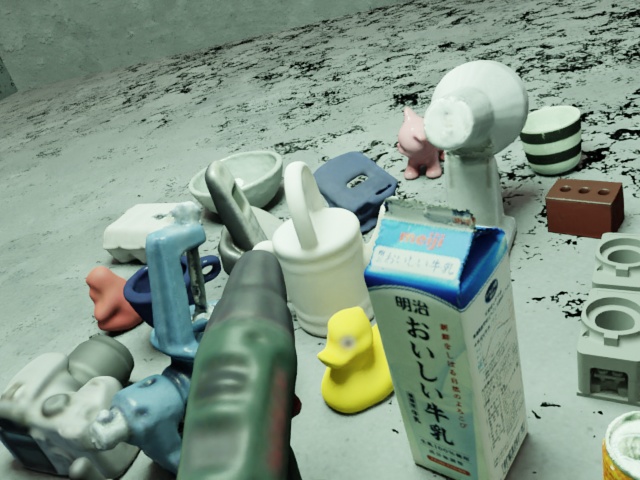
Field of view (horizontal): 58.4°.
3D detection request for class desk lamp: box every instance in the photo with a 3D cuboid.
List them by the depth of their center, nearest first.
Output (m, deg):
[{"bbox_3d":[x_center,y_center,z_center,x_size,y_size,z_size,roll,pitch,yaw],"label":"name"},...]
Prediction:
[{"bbox_3d":[0.183,-0.093,0.692,0.117,0.214,0.203,1,34,28],"label":"desk lamp"}]

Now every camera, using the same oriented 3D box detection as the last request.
[{"bbox_3d":[-0.246,0.157,0.591,0.142,0.101,0.137,-2,32,23],"label":"camera"}]

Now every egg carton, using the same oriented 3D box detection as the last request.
[{"bbox_3d":[-0.269,-0.010,0.923,0.150,0.069,0.107,0,33,26],"label":"egg carton"}]

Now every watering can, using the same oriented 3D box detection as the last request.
[{"bbox_3d":[0.006,0.001,0.638,0.173,0.194,0.100,-20,29,-6],"label":"watering can"}]

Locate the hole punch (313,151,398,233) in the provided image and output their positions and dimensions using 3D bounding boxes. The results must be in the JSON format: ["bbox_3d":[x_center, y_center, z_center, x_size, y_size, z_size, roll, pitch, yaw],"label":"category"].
[{"bbox_3d":[0.056,-0.075,0.850,0.109,0.091,0.100,-34,34,-28],"label":"hole punch"}]

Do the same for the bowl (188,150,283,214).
[{"bbox_3d":[-0.135,-0.087,0.983,0.167,0.075,0.167,-12,29,7],"label":"bowl"}]

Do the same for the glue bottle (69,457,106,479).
[{"bbox_3d":[-0.120,0.202,0.377,0.037,0.173,0.078,6,36,34],"label":"glue bottle"}]

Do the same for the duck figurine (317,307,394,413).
[{"bbox_3d":[0.037,0.104,0.558,0.077,0.086,0.105,16,42,43],"label":"duck figurine"}]

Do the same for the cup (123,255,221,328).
[{"bbox_3d":[-0.167,0.074,0.700,0.118,0.095,0.091,-25,30,-15],"label":"cup"}]

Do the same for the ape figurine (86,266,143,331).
[{"bbox_3d":[-0.277,0.074,0.758,0.076,0.092,0.078,-5,31,20],"label":"ape figurine"}]

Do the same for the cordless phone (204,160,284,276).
[{"bbox_3d":[-0.096,-0.033,0.758,0.094,0.185,0.147,-14,29,4],"label":"cordless phone"}]

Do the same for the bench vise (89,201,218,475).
[{"bbox_3d":[-0.118,0.090,0.520,0.121,0.220,0.207,-2,32,23],"label":"bench vise"}]

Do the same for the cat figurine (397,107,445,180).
[{"bbox_3d":[0.164,-0.163,0.921,0.067,0.118,0.128,1,34,28],"label":"cat figurine"}]

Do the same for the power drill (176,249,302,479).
[{"bbox_3d":[-0.034,0.146,0.394,0.075,0.209,0.229,-11,30,9],"label":"power drill"}]
